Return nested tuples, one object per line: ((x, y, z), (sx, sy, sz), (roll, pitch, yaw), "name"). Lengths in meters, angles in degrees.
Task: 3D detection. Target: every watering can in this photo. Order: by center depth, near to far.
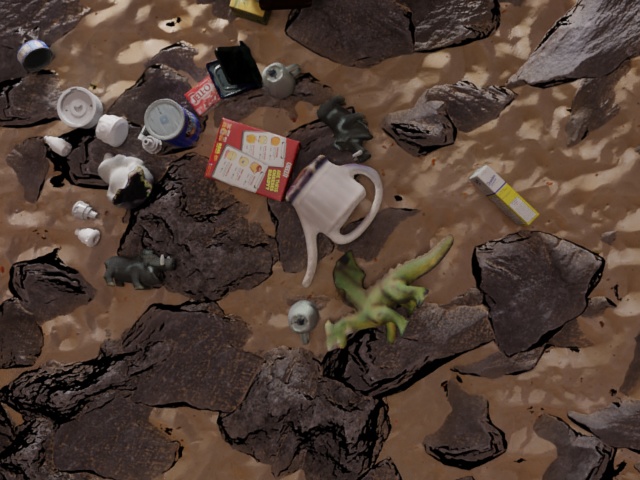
((0.004, -0.067, 1.323), (0.225, 0.104, 0.347), (40, 91, 4), "watering can")

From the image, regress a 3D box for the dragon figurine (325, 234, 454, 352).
((0.144, 0.117, 1.318), (0.244, 0.122, 0.410), (29, 90, 12), "dragon figurine")

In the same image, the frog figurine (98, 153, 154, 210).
((-0.527, -0.161, 1.381), (0.161, 0.122, 0.136), (31, 103, 39), "frog figurine")
